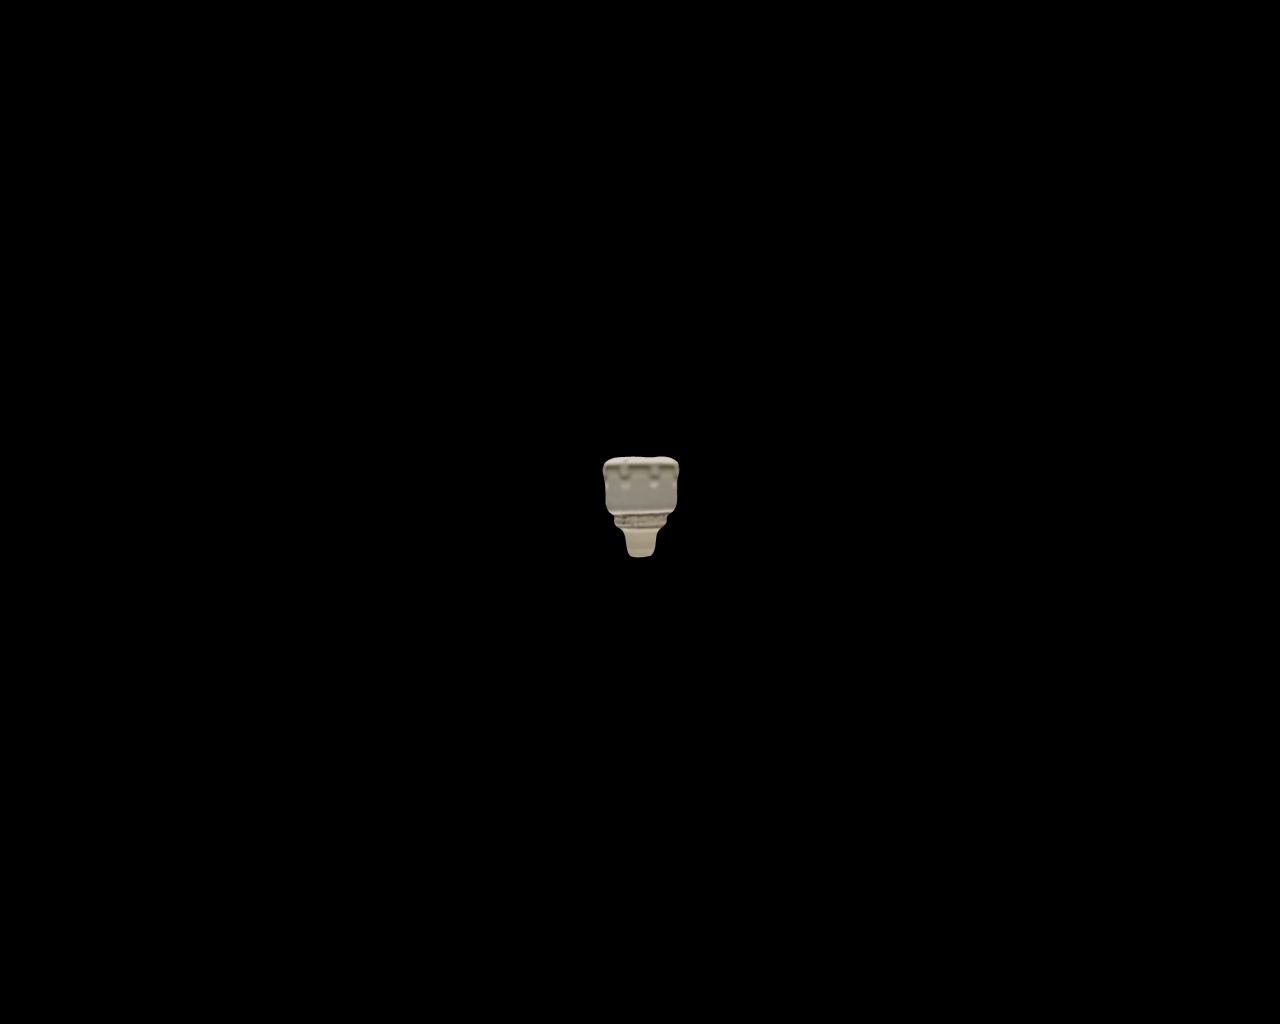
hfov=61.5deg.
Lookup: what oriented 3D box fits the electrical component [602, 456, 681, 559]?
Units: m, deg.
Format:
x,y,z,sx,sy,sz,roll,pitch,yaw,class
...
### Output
x,y,z,sx,sy,sz,roll,pitch,yaw,class
0.001,-0.003,0.650,0.048,0.062,0.048,0,0,0,electrical component
